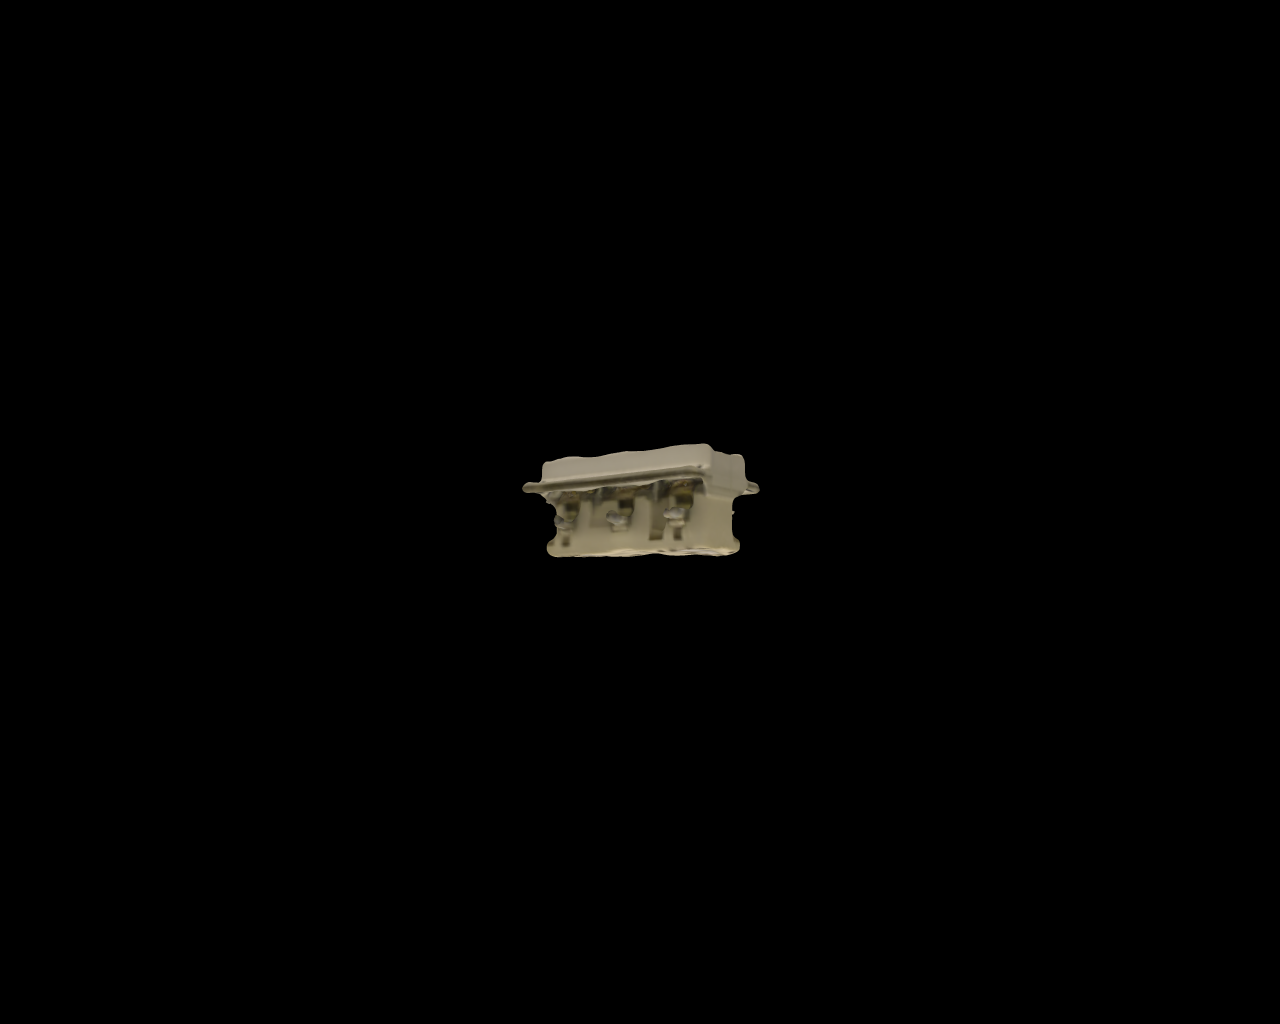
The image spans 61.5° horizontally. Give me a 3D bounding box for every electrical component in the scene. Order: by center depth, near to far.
[{"bbox_3d":[0.001,-0.003,0.650,0.121,0.063,0.079,-3,-6,33],"label":"electrical component"}]
